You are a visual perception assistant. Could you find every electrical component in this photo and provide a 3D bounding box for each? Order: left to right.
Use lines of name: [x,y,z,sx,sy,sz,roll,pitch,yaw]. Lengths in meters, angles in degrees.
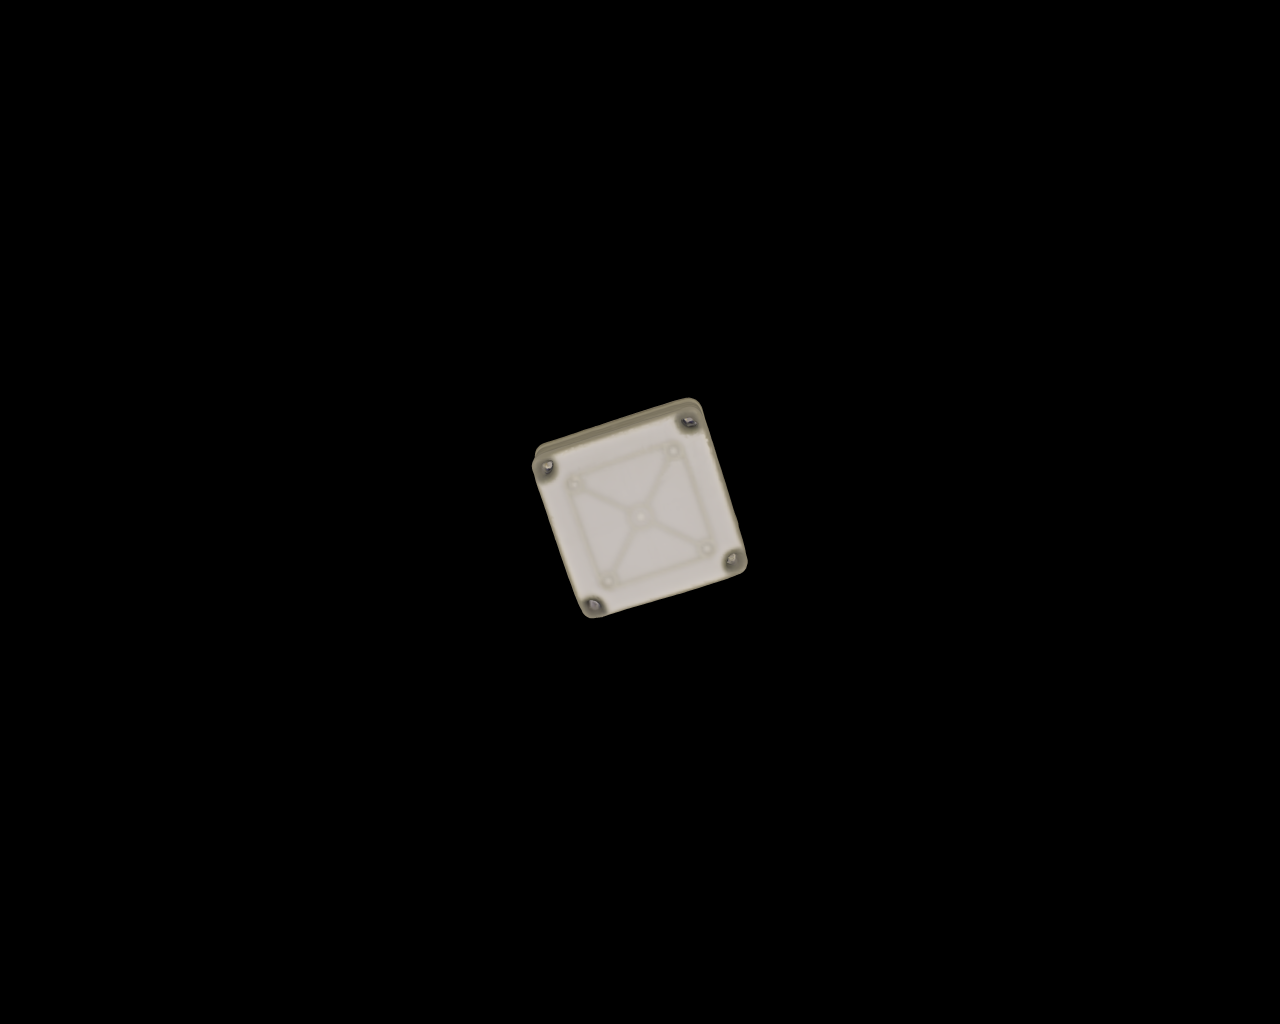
electrical component: [0.001,-0.003,0.650,0.109,0.108,0.056,-18,11,4]
